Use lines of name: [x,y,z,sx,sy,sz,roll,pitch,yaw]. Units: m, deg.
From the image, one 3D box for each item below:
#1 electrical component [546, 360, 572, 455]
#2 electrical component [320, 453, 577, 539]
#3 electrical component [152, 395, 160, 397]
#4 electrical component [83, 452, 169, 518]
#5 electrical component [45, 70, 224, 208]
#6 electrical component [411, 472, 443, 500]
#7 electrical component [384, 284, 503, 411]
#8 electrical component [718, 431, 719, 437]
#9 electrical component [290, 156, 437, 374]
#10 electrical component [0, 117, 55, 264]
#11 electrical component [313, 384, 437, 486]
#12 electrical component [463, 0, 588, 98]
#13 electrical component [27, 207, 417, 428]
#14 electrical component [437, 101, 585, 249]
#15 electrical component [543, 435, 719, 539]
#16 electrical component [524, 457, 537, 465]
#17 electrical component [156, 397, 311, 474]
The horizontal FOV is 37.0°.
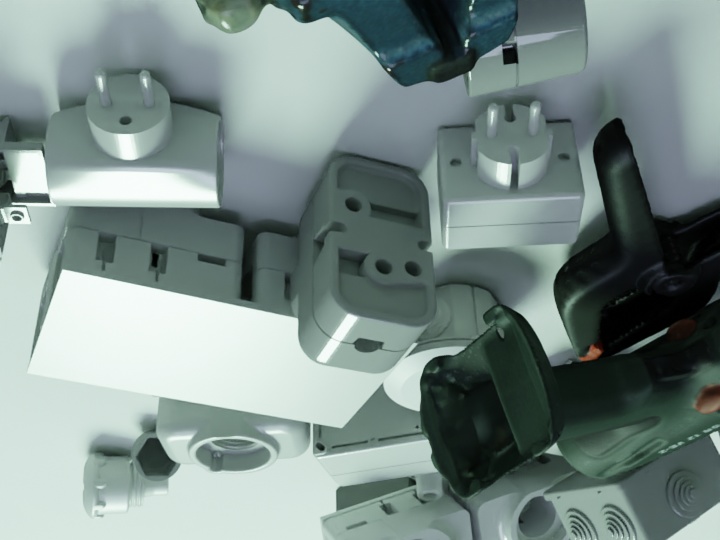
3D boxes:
electrical component: [0.145,0.096,0.726,0.081,0.042,0.063,14,146,-20]
electrical component: [0.075,0.205,0.760,0.186,0.060,0.105,-14,107,-20]
electrical component: [-0.106,0.056,0.661,0.046,0.040,0.040,-4,145,-7]
electrical component: [-0.175,0.160,0.803,0.062,0.048,0.048,2,145,-16]
electrical component: [-0.103,-0.061,0.488,0.077,0.043,0.079,1,145,-3]
electrical component: [0.047,0.128,0.748,0.048,0.062,0.048,-1,145,-1]
electrical component: [0.053,0.049,0.646,0.080,0.051,0.080,-1,145,-1]
electrical component: [0.292,0.119,0.710,0.060,0.108,0.108,-35,133,30]
electrical component: [0.000,0.000,0.534,0.054,0.095,0.059,12,143,-18]
electrical component: [-0.188,-0.036,0.504,0.081,0.063,0.042,1,144,-3]
electrical component: [0.022,0.100,0.708,0.096,0.061,0.061,-11,144,14]
electrical component: [0.063,-0.100,0.431,0.047,0.055,0.055,-9,145,4]
electrical component: [-0.076,0.023,0.595,0.186,0.060,0.105,13,142,-19]
electrical component: [0.070,-0.051,0.506,0.066,0.047,0.076,-3,145,2]
electrical component: [0.186,0.146,0.711,0.100,0.048,0.100,-24,176,-28]
electrical component: [0.098,0.115,0.756,0.061,0.035,0.035,21,140,-24]
electrical component: [-0.081,0.093,0.696,0.095,0.059,0.053,-4,145,4]
